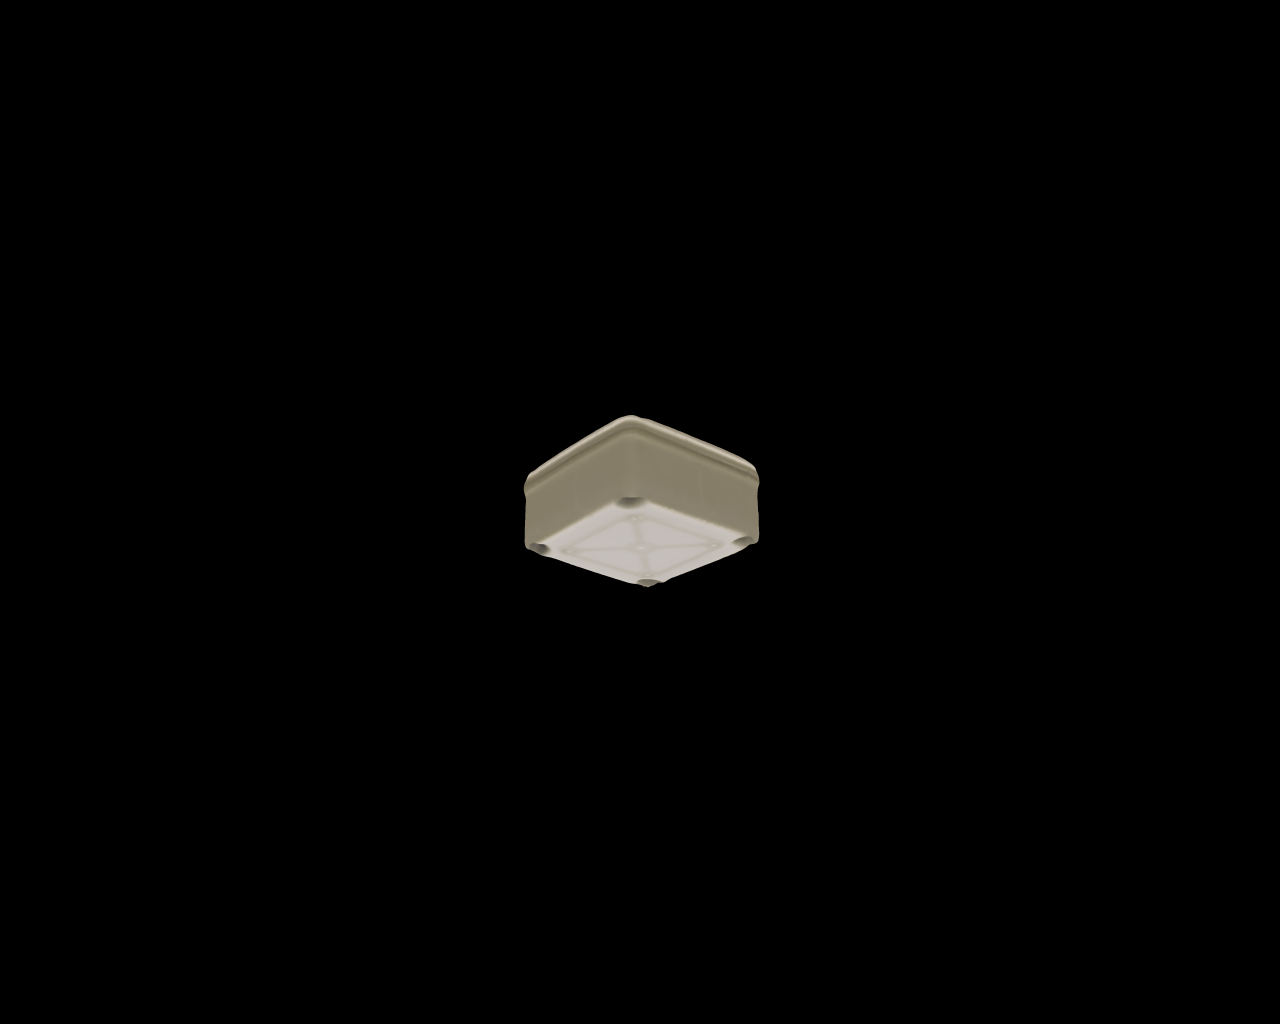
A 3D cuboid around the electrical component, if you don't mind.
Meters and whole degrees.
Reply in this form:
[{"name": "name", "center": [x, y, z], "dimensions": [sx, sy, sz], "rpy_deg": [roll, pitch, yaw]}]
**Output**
[{"name": "electrical component", "center": [0.001, -0.003, 0.650], "dimensions": [0.109, 0.056, 0.108], "rpy_deg": [20, -32, -36]}]
